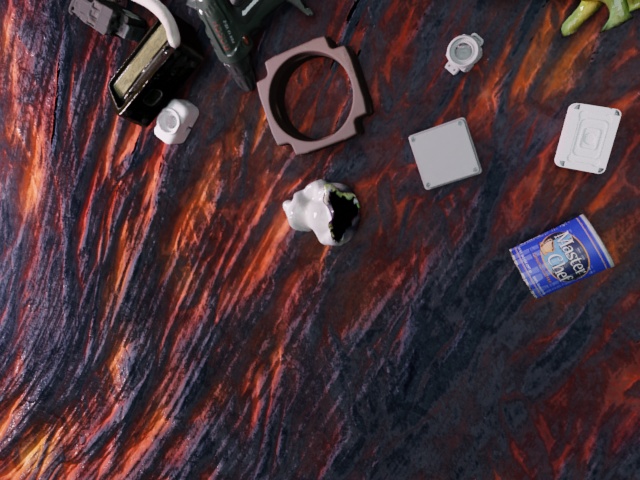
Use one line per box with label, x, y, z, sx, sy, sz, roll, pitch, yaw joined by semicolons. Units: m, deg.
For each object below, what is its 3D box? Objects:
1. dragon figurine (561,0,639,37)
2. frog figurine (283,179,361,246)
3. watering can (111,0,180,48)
dragon figurine;0.468;-0.465;0.790;0.407;0.124;0.240;-20;105;20
frog figurine;0.003;-0.053;1.062;0.159;0.124;0.136;-6;111;55
watering can;-0.349;-0.534;1.042;0.224;0.103;0.352;-3;75;21
